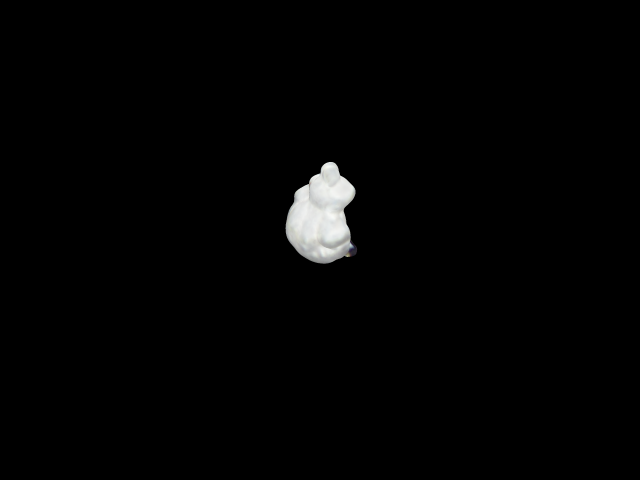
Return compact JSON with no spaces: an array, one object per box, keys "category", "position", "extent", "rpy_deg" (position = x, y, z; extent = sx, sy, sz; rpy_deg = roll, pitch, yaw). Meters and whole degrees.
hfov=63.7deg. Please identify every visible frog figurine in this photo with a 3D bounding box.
[{"category":"frog figurine","position":[0.003,-0.043,0.850],"extent":[0.123,0.140,0.156],"rpy_deg":[-16,-34,-11]}]
